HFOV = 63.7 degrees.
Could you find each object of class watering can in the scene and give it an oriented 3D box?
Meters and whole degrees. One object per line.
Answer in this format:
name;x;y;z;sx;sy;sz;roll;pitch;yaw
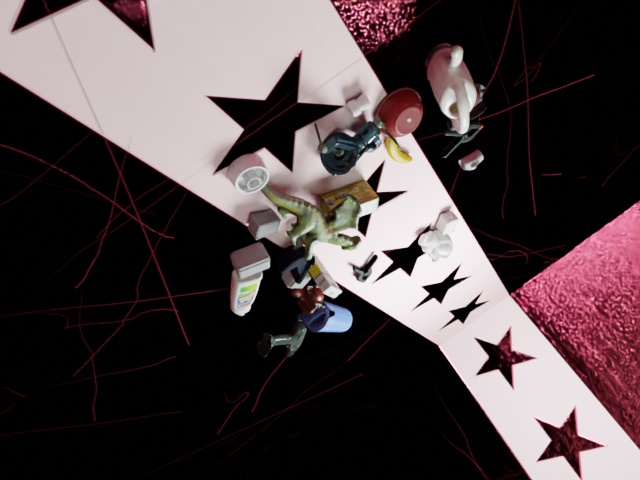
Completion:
watering can;0.350;-0.436;1.365;0.104;0.229;0.341;-17;148;8

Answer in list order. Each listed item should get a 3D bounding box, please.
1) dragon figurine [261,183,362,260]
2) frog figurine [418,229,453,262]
dragon figurine;0.005;-0.078;1.553;0.242;0.125;0.402;-22;134;13
frog figurine;0.487;0.010;2.170;0.157;0.123;0.139;44;68;-48
